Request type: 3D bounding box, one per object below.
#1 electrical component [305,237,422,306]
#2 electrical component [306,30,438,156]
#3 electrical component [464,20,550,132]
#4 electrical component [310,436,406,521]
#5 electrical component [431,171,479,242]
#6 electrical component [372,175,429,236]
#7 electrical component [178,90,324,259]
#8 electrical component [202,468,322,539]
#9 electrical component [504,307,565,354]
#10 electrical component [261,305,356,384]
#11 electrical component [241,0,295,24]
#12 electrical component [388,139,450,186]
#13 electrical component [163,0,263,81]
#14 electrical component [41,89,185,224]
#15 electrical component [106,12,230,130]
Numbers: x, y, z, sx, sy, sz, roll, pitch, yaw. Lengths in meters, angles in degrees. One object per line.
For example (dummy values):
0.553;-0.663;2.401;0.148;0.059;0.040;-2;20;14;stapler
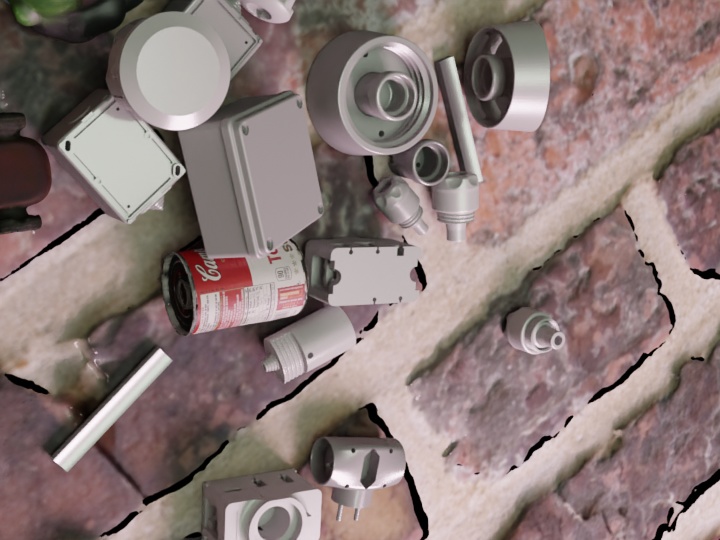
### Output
0.000;0.000;0.936;0.089;0.056;0.050;-2;101;-30;electrical component
0.016;-0.148;0.912;0.108;0.060;0.108;-7;104;-29;electrical component
0.136;-0.172;0.958;0.064;0.099;0.099;-6;103;-23;electrical component
-0.005;0.191;0.981;0.077;0.043;0.079;7;97;-31;electrical component
0.087;-0.058;0.983;0.043;0.043;0.062;-11;107;-28;electrical component
0.040;-0.054;0.961;0.035;0.035;0.061;-51;122;-11;electrical component
-0.083;-0.076;0.844;0.109;0.056;0.108;-41;125;-58;electrical component
-0.086;0.259;0.937;0.089;0.062;0.150;-3;102;-30;electrical component
0.173;0.061;1.047;0.043;0.062;0.043;-7;104;-29;electrical component
-0.049;0.065;0.929;0.081;0.043;0.043;-27;113;-23;electrical component
-0.067;-0.231;0.856;0.048;0.048;0.062;32;77;-31;electrical component
0.051;-0.097;0.951;0.040;0.046;0.040;-7;104;-29;electrical component
-0.126;-0.172;0.822;0.062;0.061;0.096;44;78;-30;electrical component
-0.182;-0.081;0.809;0.061;0.061;0.096;-46;119;-14;electrical component
-0.136;-0.140;0.755;0.080;0.051;0.080;-8;105;-29;electrical component
